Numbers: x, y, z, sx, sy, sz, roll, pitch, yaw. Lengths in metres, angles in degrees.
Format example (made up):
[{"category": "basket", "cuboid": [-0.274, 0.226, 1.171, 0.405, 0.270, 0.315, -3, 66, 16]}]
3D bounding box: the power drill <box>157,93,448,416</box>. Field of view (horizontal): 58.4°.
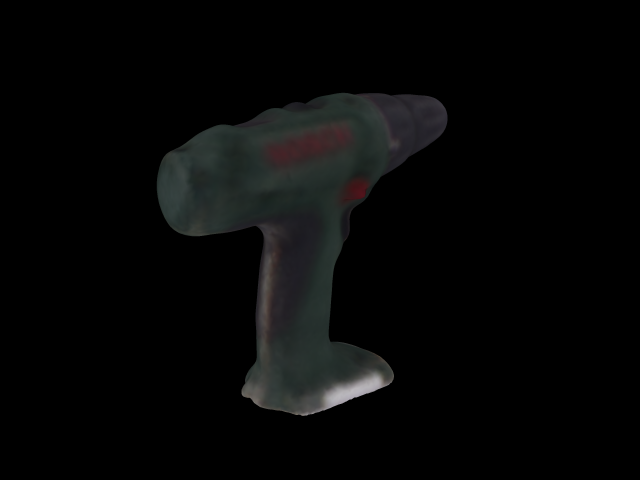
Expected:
[{"category": "power drill", "cuboid": [0.004, 0.001, 0.400, 0.230, 0.208, 0.075, -8, 13, -39]}]
